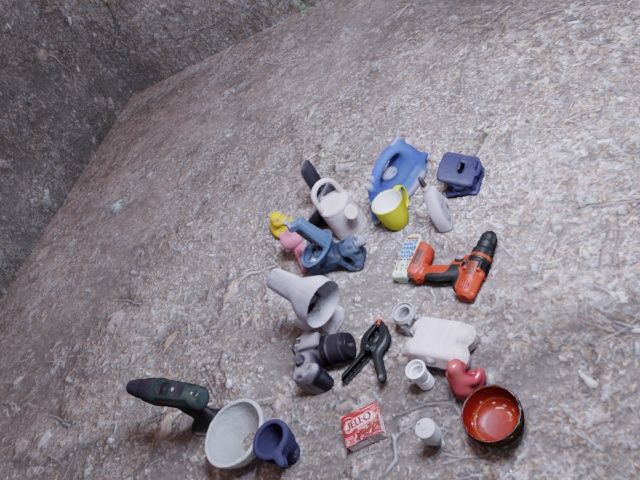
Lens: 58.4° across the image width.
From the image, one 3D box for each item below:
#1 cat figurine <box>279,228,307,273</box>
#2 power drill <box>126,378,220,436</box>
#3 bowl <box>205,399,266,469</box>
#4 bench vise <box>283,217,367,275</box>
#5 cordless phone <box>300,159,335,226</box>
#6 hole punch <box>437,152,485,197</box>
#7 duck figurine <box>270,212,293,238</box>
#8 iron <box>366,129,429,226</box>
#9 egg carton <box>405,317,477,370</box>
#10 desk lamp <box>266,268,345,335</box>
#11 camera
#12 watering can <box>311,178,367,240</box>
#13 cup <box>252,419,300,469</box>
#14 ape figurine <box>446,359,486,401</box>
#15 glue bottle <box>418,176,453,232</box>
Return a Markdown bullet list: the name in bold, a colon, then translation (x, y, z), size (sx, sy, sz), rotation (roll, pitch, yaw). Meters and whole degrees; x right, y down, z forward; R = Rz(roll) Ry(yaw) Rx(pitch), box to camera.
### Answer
- **cat figurine**: translation (-0.070, 0.017, 1.658), size (0.067, 0.118, 0.127), rotation (-38, 37, 3)
- **power drill**: translation (-0.341, 0.408, 1.416), size (0.228, 0.209, 0.075), rotation (-10, 47, 34)
- **bowl**: translation (-0.183, 0.462, 1.337), size (0.167, 0.075, 0.167), rotation (-23, 40, 21)
- **bench vise**: translation (0.013, -0.003, 1.523), size (0.207, 0.220, 0.121), rotation (-26, 39, 18)
- **cordless phone**: translation (-0.023, -0.139, 1.721), size (0.093, 0.186, 0.148), rotation (-6, 48, 36)
- **hole punch**: translation (0.370, -0.178, 1.504), size (0.100, 0.091, 0.109), rotation (-4, 49, 38)
- **duck figurine**: translation (-0.127, -0.055, 1.807), size (0.104, 0.086, 0.077), rotation (6, 56, 44)
- **iron**: translation (0.193, -0.180, 1.615), size (0.118, 0.142, 0.258), rotation (13, 62, 47)
- **egg carton**: translation (0.255, 0.222, 1.213), size (0.149, 0.070, 0.107), rotation (1, 53, 41)
- **desk lamp**: translation (-0.028, 0.156, 1.402), size (0.202, 0.214, 0.118), rotation (15, 63, 47)
- **camera**: translation (0.009, 0.270, 1.347), size (0.136, 0.101, 0.143), rotation (-19, 42, 26)
- **watering can**: translation (0.050, -0.094, 1.606), size (0.172, 0.195, 0.101), rotation (2, 54, 42)
- **cup**: translation (-0.080, 0.457, 1.238), size (0.092, 0.095, 0.117), rotation (-41, 37, -1)
- **ape figurine**: translation (0.279, 0.267, 1.127), size (0.077, 0.092, 0.076), rotation (9, 58, 45)
- **glue bottle**: translation (0.283, -0.098, 1.428), size (0.037, 0.174, 0.078), rotation (-14, 44, 30)
